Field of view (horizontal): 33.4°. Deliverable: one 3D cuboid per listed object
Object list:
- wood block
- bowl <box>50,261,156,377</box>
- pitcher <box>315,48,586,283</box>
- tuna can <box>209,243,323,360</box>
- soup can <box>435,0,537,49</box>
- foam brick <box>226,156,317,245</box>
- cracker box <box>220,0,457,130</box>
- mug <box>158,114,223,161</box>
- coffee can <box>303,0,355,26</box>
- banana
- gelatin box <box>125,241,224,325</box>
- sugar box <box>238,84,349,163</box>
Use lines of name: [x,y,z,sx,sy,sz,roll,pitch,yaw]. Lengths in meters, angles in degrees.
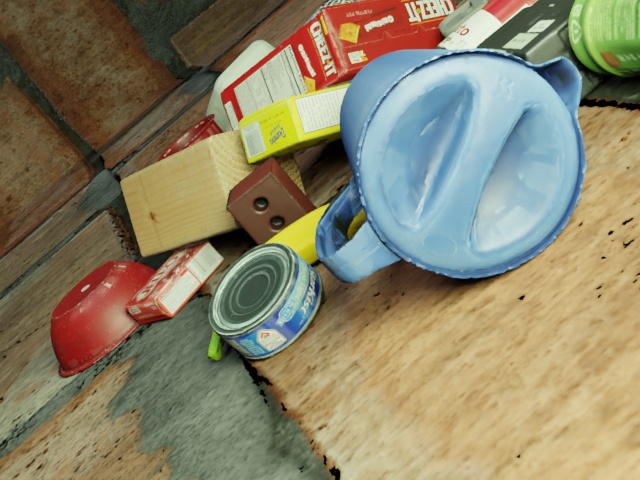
wood block: [-0.113,-0.048,1.086,0.090,0.091,0.207,-18,2,-35]
bowl: [-0.240,0.073,1.162,0.162,0.055,0.162,-36,18,13]
pitcher: [0.069,-0.061,0.718,0.149,0.145,0.243,1,13,-5]
tuna can: [-0.042,0.045,0.797,0.086,0.033,0.086,-28,38,25]
soup can: [0.156,-0.169,0.900,0.102,0.068,0.068,-40,16,2]
foam brick: [-0.037,-0.023,0.927,0.053,0.078,0.051,-38,18,12]
cracker box: [0.019,-0.175,1.078,0.163,0.072,0.214,-20,-4,-35]
mug: [-0.143,-0.094,1.330,0.093,0.081,0.117,-36,17,12]
coffee can: [0.024,-0.234,1.290,0.103,0.102,0.140,-22,24,46]
banana: [-0.019,0.019,0.861,0.198,0.037,0.070,-41,44,7]
gelatin box: [-0.148,0.043,1.079,0.089,0.030,0.073,-50,19,-30]
sugar box: [0.022,-0.116,0.975,0.175,0.048,0.094,-16,1,-34]
